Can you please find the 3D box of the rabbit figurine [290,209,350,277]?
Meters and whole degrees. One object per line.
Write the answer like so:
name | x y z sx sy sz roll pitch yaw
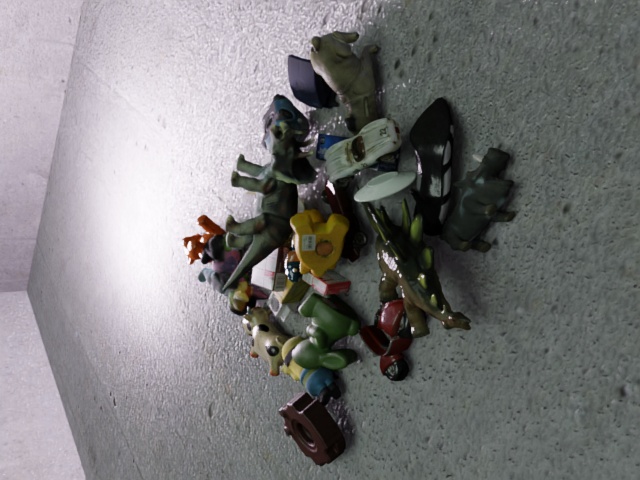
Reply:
rabbit figurine | -0.002 -0.004 1.179 0.173 0.122 0.162 -115 16 -62

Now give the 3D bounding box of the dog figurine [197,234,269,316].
dog figurine | -0.232 0.099 1.485 0.219 0.108 0.191 28 108 40

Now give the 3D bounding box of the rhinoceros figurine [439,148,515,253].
rhinoceros figurine | 0.278 -0.066 0.937 0.112 0.073 0.190 53 130 47

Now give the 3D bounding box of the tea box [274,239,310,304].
tea box | -0.093 0.066 1.352 0.170 0.068 0.098 52 127 35

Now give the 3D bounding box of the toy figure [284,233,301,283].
toy figure | -0.047 0.030 1.263 0.058 0.064 0.154 -1 56 40

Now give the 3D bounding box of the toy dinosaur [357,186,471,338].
toy dinosaur | 0.152 0.026 0.997 0.472 0.105 0.198 -127 21 -63

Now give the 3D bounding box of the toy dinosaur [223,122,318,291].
toy dinosaur | -0.112 -0.069 1.223 0.131 0.192 0.404 -85 4 -74

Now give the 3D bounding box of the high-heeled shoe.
high-heeled shoe | 0.226 -0.134 1.015 0.086 0.145 0.248 5 66 39

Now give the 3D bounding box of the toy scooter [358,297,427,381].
toy scooter | 0.137 0.184 1.094 0.135 0.075 0.183 34 121 44

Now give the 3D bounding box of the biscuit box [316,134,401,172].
biscuit box | 0.077 -0.188 1.159 0.203 0.063 0.059 19 103 46

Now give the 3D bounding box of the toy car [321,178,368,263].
toy car | 0.057 -0.050 1.191 0.089 0.053 0.202 -46 58 57

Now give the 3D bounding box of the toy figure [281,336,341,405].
toy figure | -0.021 0.302 1.268 0.180 0.082 0.089 39 118 43

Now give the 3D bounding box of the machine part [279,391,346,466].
machine part | -0.019 0.437 1.240 0.180 0.056 0.179 33 139 35

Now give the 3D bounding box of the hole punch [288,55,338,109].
hole punch | -0.020 -0.369 1.247 0.142 0.092 0.115 30 117 40

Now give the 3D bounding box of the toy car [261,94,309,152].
toy car | -0.079 -0.274 1.300 0.109 0.103 0.162 -54 29 34

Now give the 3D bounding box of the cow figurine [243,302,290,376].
cow figurine | -0.141 0.248 1.399 0.195 0.085 0.127 31 120 46

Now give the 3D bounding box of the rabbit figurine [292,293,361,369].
rabbit figurine | 0.013 0.222 1.204 0.159 0.121 0.170 35 103 19

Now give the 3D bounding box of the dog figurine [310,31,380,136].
dog figurine | 0.052 -0.315 1.110 0.121 0.172 0.190 -27 64 57

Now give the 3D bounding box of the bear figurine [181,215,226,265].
bear figurine | -0.367 0.005 1.620 0.196 0.131 0.120 -3 64 44

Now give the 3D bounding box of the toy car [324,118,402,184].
toy car | 0.078 -0.174 1.068 0.202 0.056 0.073 -23 72 43
